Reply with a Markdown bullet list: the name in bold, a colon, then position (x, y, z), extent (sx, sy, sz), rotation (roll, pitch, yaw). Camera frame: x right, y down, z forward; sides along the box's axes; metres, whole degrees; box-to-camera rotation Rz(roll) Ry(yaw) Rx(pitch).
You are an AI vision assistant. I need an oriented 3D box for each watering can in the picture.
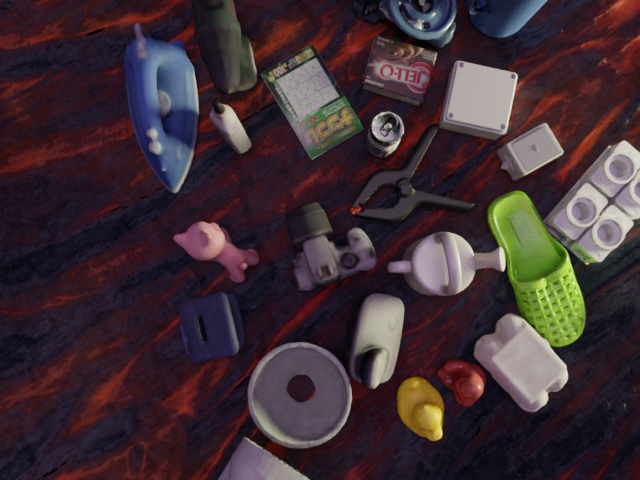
- **watering can**: position (0.198, 0.035, 0.894), extent (0.173, 0.194, 0.101), rotation (-26, 86, -2)

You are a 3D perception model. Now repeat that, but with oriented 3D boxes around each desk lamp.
- **desk lamp**: position (-0.105, 0.390, 0.857), extent (0.118, 0.213, 0.203), rotation (32, 86, 2)

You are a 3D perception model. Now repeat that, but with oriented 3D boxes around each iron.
- **iron**: position (-0.266, -0.214, 0.936), extent (0.118, 0.141, 0.258), rotation (-8, 86, -1)

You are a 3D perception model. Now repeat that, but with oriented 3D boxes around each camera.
- **camera**: position (0.009, 0.003, 0.942), extent (0.143, 0.101, 0.137), rotation (-21, 86, -2)

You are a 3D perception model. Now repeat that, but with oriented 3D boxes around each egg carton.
- **egg carton**: position (0.332, 0.201, 0.945), extent (0.107, 0.069, 0.150), rotation (-43, 87, -3)

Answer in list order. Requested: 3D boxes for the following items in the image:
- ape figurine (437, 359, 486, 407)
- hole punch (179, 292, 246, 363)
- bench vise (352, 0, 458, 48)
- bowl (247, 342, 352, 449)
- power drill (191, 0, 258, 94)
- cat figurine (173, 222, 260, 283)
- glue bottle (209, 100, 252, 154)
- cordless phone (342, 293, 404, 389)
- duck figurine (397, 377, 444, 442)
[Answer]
- **ape figurine**: position (0.237, 0.234, 0.931), extent (0.076, 0.092, 0.078), rotation (-4, 86, 0)
- **hole punch**: position (-0.180, 0.144, 0.935), extent (0.101, 0.091, 0.109), rotation (-14, 86, -1)
- **bench vise**: position (0.131, -0.395, 0.912), extent (0.207, 0.219, 0.121), rotation (10, 86, 1)
- **bowl**: position (-0.032, 0.248, 0.937), extent (0.167, 0.074, 0.167), rotation (0, 86, 0)
- **power drill**: position (-0.151, -0.314, 0.910), extent (0.075, 0.208, 0.230), rotation (-13, 86, -1)
- **cat figurine**: position (-0.167, 0.014, 0.931), extent (0.128, 0.117, 0.067), rotation (33, 86, 2)
- **glue bottle**: position (-0.150, -0.191, 0.919), extent (0.037, 0.173, 0.078), rotation (-39, 87, -3)
- **cordless phone**: position (0.089, 0.157, 0.889), extent (0.094, 0.185, 0.148), rotation (8, 86, 1)
- **duck figurine**: position (0.168, 0.277, 0.930), extent (0.077, 0.086, 0.104), rotation (-23, 86, -2)
